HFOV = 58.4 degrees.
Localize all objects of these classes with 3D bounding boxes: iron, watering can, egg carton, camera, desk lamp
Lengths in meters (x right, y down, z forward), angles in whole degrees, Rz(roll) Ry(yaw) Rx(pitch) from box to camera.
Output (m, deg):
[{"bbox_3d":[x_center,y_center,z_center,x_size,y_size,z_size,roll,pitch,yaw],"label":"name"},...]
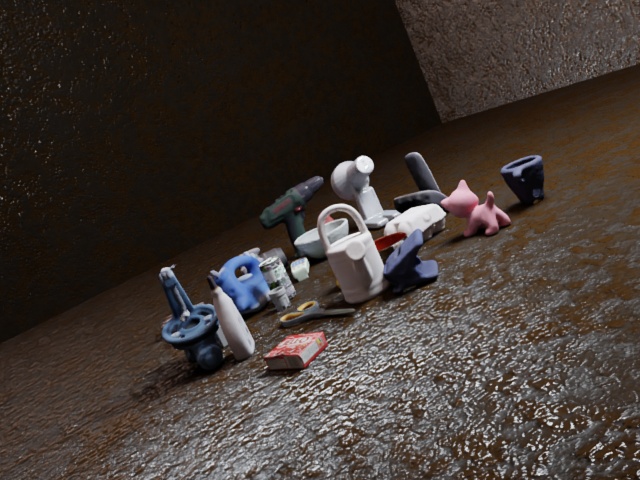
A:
[{"bbox_3d":[-0.190,0.099,1.449,0.118,0.141,0.259,-19,12,24],"label":"iron"},{"bbox_3d":[0.064,0.020,1.139,0.101,0.194,0.172,-29,12,-24],"label":"watering can"},{"bbox_3d":[0.228,-0.032,1.373,0.151,0.069,0.107,-31,13,-33],"label":"egg carton"},{"bbox_3d":[-0.164,0.070,1.646,0.137,0.101,0.143,-26,11,-10],"label":"camera"},{"bbox_3d":[0.137,-0.150,1.749,0.118,0.214,0.202,-28,12,-20],"label":"desk lamp"}]

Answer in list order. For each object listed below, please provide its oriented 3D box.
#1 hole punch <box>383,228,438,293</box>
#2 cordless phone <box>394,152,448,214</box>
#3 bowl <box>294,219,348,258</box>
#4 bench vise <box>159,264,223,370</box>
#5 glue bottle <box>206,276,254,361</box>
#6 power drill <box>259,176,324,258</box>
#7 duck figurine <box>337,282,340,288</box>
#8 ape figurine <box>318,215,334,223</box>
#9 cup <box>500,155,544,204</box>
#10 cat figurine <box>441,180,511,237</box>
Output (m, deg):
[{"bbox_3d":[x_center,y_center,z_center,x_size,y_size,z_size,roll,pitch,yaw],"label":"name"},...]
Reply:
[{"bbox_3d":[0.167,0.039,1.106,0.101,0.091,0.109,-22,11,13],"label":"hole punch"},{"bbox_3d":[0.253,-0.140,1.528,0.147,0.185,0.094,-12,16,48],"label":"cordless phone"},{"bbox_3d":[0.015,0.006,1.636,0.167,0.075,0.167,-23,11,5],"label":"bowl"},{"bbox_3d":[-0.288,0.157,1.175,0.122,0.220,0.206,-32,14,-36],"label":"bench vise"},{"bbox_3d":[-0.179,0.146,1.116,0.037,0.173,0.078,-24,11,2],"label":"glue bottle"},{"bbox_3d":[-0.059,-0.061,1.759,0.229,0.208,0.075,-25,11,-5],"label":"power drill"},{"bbox_3d":[0.068,0.050,1.282,0.105,0.086,0.077,-32,14,-37],"label":"duck figurine"},{"bbox_3d":[0.023,-0.045,1.816,0.076,0.092,0.077,-27,11,-14],"label":"ape figurine"},{"bbox_3d":[0.454,-0.125,1.262,0.091,0.095,0.118,-17,13,31],"label":"cup"},{"bbox_3d":[0.326,-0.071,1.222,0.067,0.118,0.127,-31,13,-31],"label":"cat figurine"}]
